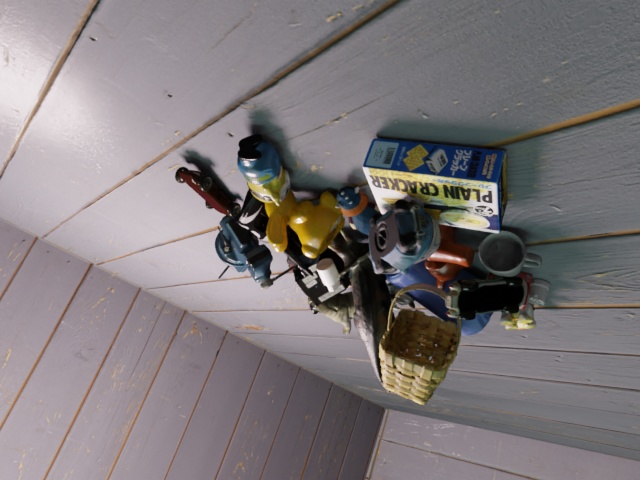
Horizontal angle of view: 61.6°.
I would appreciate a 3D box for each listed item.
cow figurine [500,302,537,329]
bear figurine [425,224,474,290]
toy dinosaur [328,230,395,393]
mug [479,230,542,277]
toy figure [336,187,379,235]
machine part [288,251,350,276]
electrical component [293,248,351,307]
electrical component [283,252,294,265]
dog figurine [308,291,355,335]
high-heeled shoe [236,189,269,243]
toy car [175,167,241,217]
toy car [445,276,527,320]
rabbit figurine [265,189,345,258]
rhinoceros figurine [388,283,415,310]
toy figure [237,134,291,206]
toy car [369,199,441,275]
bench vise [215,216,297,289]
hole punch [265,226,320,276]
[{"bbox_3d":[0.450,0.154,1.223,0.068,0.098,0.167,-11,160,25],"label":"cow figurine"},{"bbox_3d":[0.256,0.025,1.042,0.132,0.120,0.195,2,153,32],"label":"bear figurine"},{"bbox_3d":[0.117,0.152,1.234,0.131,0.405,0.192,-17,165,20],"label":"toy dinosaur"},{"bbox_3d":[0.365,0.033,1.027,0.110,0.080,0.107,3,168,23],"label":"mug"},{"bbox_3d":[0.074,-0.062,1.075,0.058,0.064,0.154,21,165,42],"label":"toy figure"},{"bbox_3d":[0.001,0.069,1.464,0.179,0.056,0.179,17,157,7],"label":"machine part"},{"bbox_3d":[0.000,0.087,1.347,0.115,0.058,0.134,-30,123,6],"label":"electrical component"},{"bbox_3d":[-0.048,0.018,1.350,0.078,0.045,0.102,10,126,-27],"label":"electrical component"},{"bbox_3d":[0.073,0.174,1.534,0.190,0.172,0.121,43,-170,-50],"label":"dog figurine"},{"bbox_3d":[-0.117,-0.051,1.264,0.145,0.086,0.248,18,161,-12],"label":"high-heeled shoe"},{"bbox_3d":[-0.260,-0.115,1.266,0.089,0.053,0.202,22,165,29],"label":"toy car"},{"bbox_3d":[0.326,0.110,1.054,0.202,0.073,0.056,-3,-168,-26],"label":"toy car"},{"bbox_3d":[-0.049,-0.045,1.147,0.173,0.162,0.122,36,173,10],"label":"rabbit figurine"},{"bbox_3d":[0.220,0.132,1.405,0.112,0.073,0.190,16,159,-17],"label":"rhinoceros figurine"},{"bbox_3d":[-0.114,-0.137,1.046,0.089,0.082,0.180,24,166,24],"label":"toy figure"},{"bbox_3d":[0.153,-0.006,0.926,0.103,0.109,0.161,2,156,-23],"label":"toy car"},{"bbox_3d":[-0.202,0.045,1.451,0.223,0.129,0.240,47,154,0],"label":"bench vise"},{"bbox_3d":[-0.051,0.002,1.253,0.142,0.092,0.115,40,171,30],"label":"hole punch"}]
